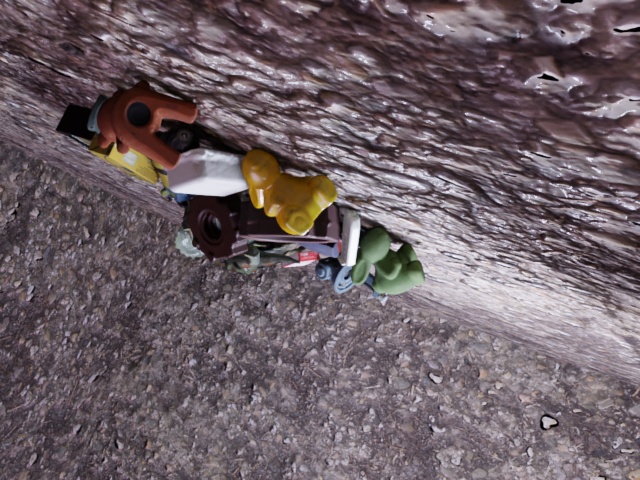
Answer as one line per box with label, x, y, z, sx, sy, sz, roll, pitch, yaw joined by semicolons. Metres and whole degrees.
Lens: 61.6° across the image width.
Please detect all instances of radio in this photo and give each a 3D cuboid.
radio;-0.496;-0.231;1.293;0.131;0.073;0.229;18;172;27

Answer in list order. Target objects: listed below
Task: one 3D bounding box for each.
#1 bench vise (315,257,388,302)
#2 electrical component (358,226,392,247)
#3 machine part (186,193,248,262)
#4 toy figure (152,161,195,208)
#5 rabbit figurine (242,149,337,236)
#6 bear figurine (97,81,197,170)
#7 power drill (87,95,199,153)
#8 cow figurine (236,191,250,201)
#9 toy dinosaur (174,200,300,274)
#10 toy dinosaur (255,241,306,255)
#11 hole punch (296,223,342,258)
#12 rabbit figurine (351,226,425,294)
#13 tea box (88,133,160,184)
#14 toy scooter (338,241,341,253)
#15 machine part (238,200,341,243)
bench vise;0.111;0.098;1.537;0.241;0.128;0.223;36;-158;32
electrical component;0.115;-0.001;1.332;0.075;0.047;0.119;13;170;45
machine part;-0.240;-0.035;1.260;0.180;0.179;0.056;17;-155;33
toy figure;-0.340;-0.149;1.258;0.089;0.082;0.180;14;152;3
rabbit figurine;-0.075;-0.103;0.999;0.173;0.122;0.162;42;171;-20
bear figurine;-0.301;-0.190;0.896;0.132;0.120;0.196;21;175;-27
power drill;-0.333;-0.208;1.043;0.207;0.086;0.232;15;175;-7
cow figurine;-0.161;-0.093;1.328;0.127;0.085;0.194;11;170;22
toy dinosaur;-0.239;0.023;1.432;0.405;0.131;0.192;30;151;14
toy dinosaur;-0.142;0.021;1.602;0.198;0.105;0.471;-15;179;-27
hole punch;-0.003;-0.004;1.329;0.142;0.092;0.116;23;-163;13
rabbit figurine;0.143;0.039;1.263;0.159;0.121;0.170;-25;122;18
tea box;-0.425;-0.203;1.212;0.068;0.098;0.169;18;170;22
toy scooter;0.021;-0.006;1.448;0.184;0.075;0.135;16;172;16
machine part;-0.063;-0.041;1.178;0.201;0.087;0.201;1;178;13
